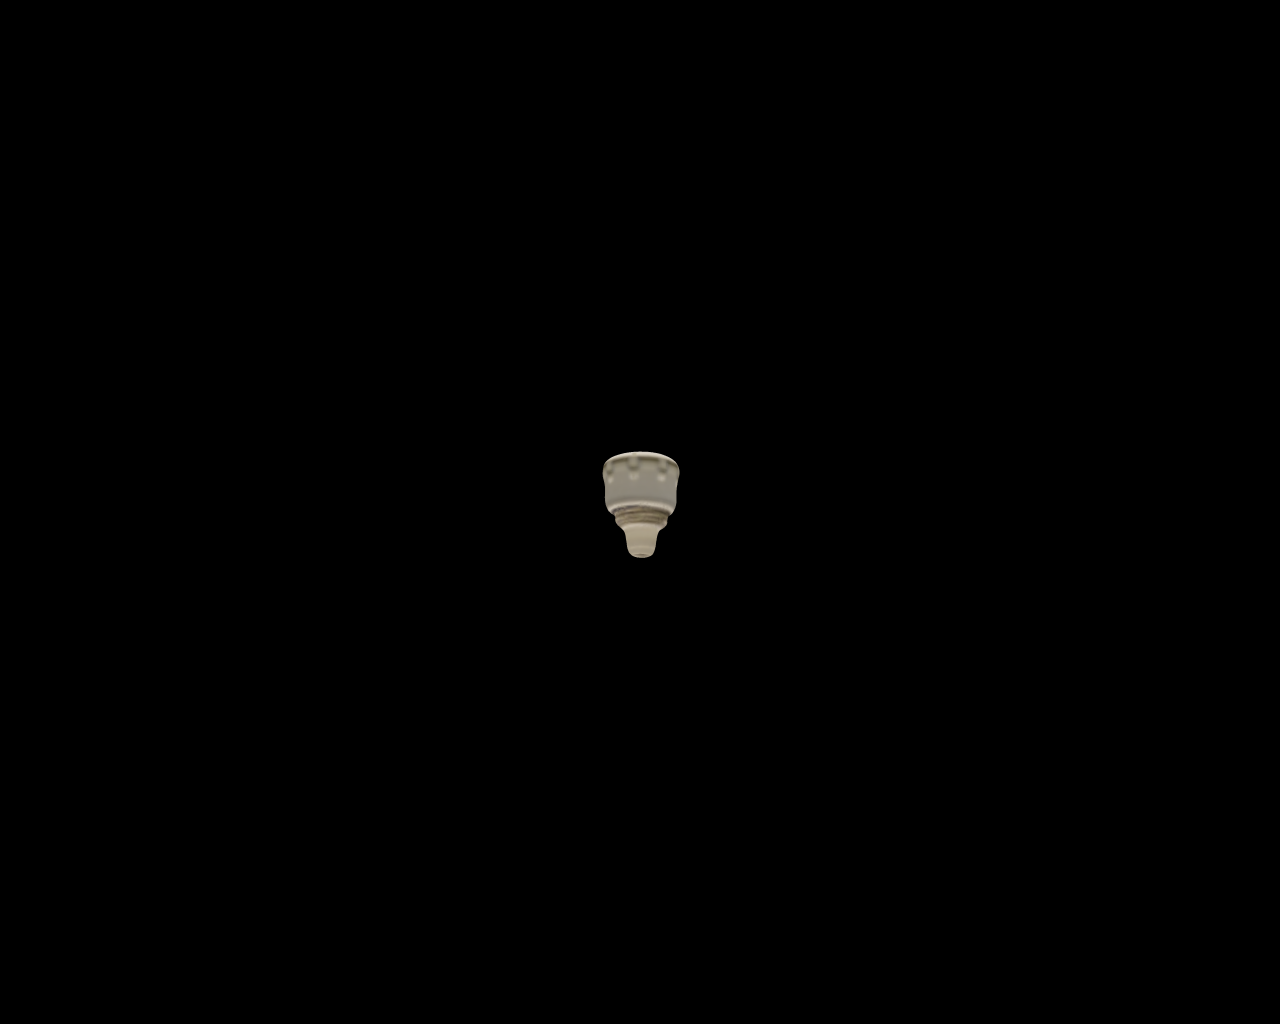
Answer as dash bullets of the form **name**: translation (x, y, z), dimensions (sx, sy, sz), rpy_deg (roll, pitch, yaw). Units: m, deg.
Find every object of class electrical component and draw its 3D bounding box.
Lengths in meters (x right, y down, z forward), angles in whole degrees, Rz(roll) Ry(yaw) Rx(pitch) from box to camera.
- **electrical component**: translation (0.001, -0.003, 0.650), dimensions (0.048, 0.062, 0.048), rpy_deg (0, -14, 0)
